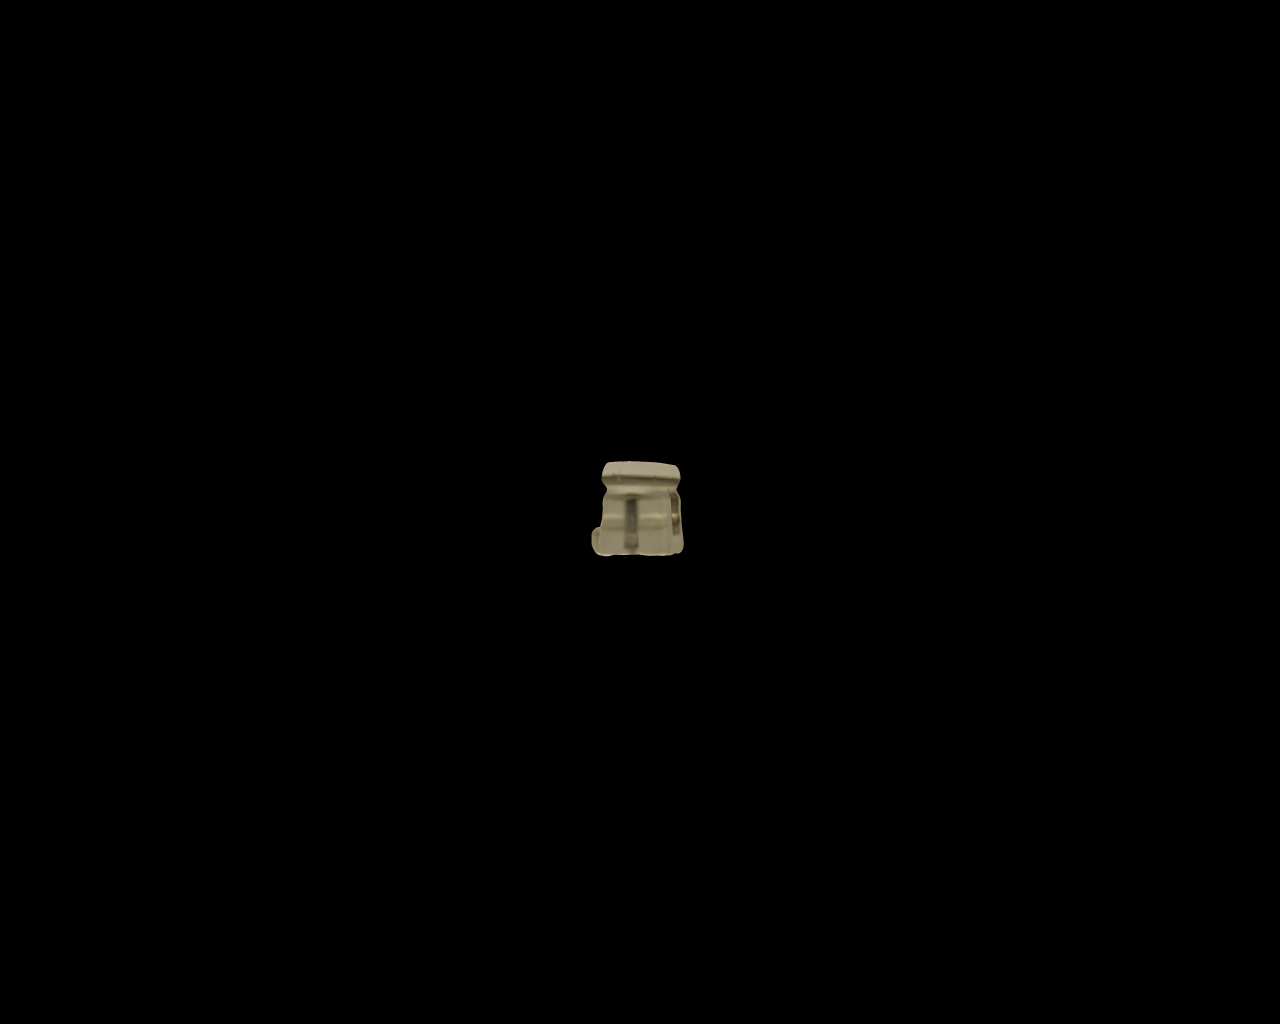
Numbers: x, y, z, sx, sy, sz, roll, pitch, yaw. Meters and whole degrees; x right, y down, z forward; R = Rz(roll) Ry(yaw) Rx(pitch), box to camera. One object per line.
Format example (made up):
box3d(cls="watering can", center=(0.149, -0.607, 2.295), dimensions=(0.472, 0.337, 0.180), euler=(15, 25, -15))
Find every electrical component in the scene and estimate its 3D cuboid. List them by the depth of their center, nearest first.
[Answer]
box3d(cls="electrical component", center=(0.001, -0.003, 0.650), dimensions=(0.066, 0.055, 0.048), euler=(0, 0, 17))
